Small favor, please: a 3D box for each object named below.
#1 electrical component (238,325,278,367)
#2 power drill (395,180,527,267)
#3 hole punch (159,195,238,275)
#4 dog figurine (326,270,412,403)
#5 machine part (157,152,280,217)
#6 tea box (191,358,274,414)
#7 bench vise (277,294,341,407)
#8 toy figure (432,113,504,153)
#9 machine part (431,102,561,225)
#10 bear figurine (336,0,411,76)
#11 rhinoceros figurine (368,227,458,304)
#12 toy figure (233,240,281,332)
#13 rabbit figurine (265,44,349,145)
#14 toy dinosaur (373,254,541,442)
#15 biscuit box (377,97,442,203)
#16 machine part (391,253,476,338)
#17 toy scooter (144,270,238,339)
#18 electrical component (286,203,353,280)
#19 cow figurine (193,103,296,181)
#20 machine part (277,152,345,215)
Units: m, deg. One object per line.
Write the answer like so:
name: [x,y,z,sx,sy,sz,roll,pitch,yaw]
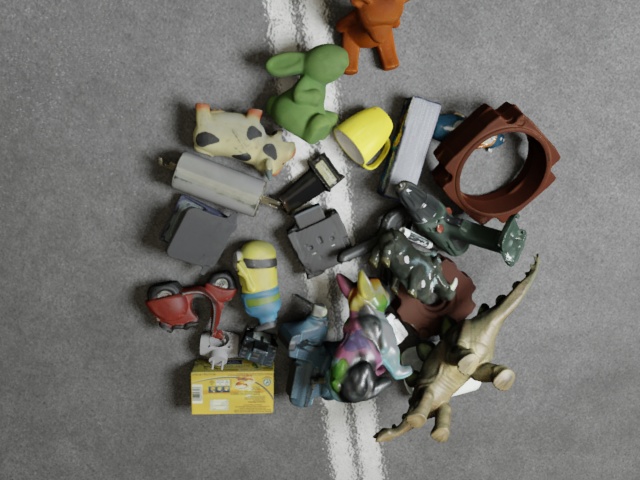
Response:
electrical component: [-0.123,0.220,1.082,0.075,0.119,0.047,19,99,-11]
power drill: [0.264,-0.026,1.001,0.231,0.208,0.086,43,66,-47]
hole punch: [-0.242,-0.016,1.051,0.115,0.092,0.142,24,97,-37]
dog figurine: [0.071,0.169,1.004,0.191,0.108,0.219,-20,92,-34]
machine part: [-0.193,-0.106,1.032,0.243,0.079,0.079,19,99,-8]
tea box: [-0.180,0.303,1.120,0.170,0.068,0.098,2,102,-6]
bench vise: [0.027,0.232,1.104,0.240,0.129,0.223,5,92,-27]
toy figure: [0.297,-0.210,1.064,0.154,0.058,0.064,8,126,-8]
machine part: [0.335,-0.141,1.029,0.201,0.087,0.201,37,110,-25]
bear figurine: [0.099,-0.367,0.943,0.120,0.196,0.131,-8,103,-6]
rhinoceros figurine: [0.183,0.057,1.042,0.190,0.073,0.112,42,71,-13]
toy figure: [-0.119,0.089,1.077,0.089,0.082,0.180,-16,96,-21]
rabbit figurine: [-0.017,-0.286,0.993,0.159,0.121,0.170,35,113,11]
toy dinosaur: [0.269,0.214,1.013,0.105,0.199,0.471,43,98,-14]
biscuit box: [0.173,-0.175,1.057,0.063,0.059,0.202,15,99,-9]
machine part: [0.238,0.118,1.125,0.179,0.056,0.179,-1,100,-5]
toy scooter: [-0.251,0.141,1.076,0.184,0.075,0.135,-10,96,-6]
electrical component: [-0.002,-0.003,1.079,0.115,0.058,0.134,-26,103,-2]
cow figurine: [-0.142,-0.182,1.017,0.195,0.085,0.127,7,95,-9]
machine part: [-0.024,-0.106,1.067,0.139,0.039,0.084,-41,110,2]
